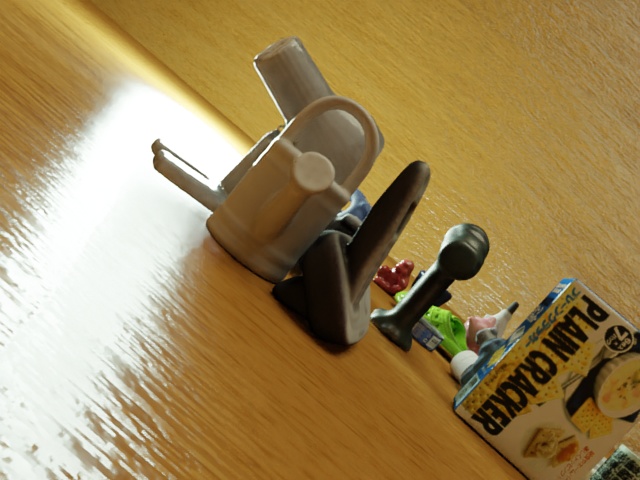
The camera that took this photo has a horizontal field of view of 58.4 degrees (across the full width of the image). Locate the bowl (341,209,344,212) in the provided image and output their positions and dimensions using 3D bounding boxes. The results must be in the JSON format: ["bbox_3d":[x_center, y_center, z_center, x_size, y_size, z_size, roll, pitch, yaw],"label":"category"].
[{"bbox_3d":[0.049,-0.018,1.313,0.167,0.074,0.167,40,6,-4],"label":"bowl"}]

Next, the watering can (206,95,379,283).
[{"bbox_3d":[-0.016,-0.057,0.579,0.101,0.194,0.172,38,6,-28],"label":"watering can"}]

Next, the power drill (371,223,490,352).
[{"bbox_3d":[0.170,0.058,0.844,0.075,0.208,0.230,41,6,7],"label":"power drill"}]

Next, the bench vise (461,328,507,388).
[{"bbox_3d":[0.322,0.184,0.819,0.207,0.219,0.122,42,6,19],"label":"bench vise"}]

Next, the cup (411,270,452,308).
[{"bbox_3d":[0.234,0.131,1.283,0.091,0.095,0.118,41,6,4],"label":"cup"}]

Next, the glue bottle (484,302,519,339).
[{"bbox_3d":[0.368,0.199,1.240,0.078,0.173,0.037,44,6,31],"label":"glue bottle"}]

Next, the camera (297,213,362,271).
[{"bbox_3d":[0.007,0.003,0.741,0.143,0.100,0.137,41,6,2],"label":"camera"}]

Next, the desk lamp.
[{"bbox_3d":[-0.054,-0.116,0.681,0.204,0.213,0.117,37,6,-30],"label":"desk lamp"}]

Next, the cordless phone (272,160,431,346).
[{"bbox_3d":[0.055,0.011,0.566,0.094,0.185,0.148,41,6,10],"label":"cordless phone"}]

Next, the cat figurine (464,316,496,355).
[{"bbox_3d":[0.332,0.214,1.176,0.128,0.117,0.067,40,6,-3],"label":"cat figurine"}]

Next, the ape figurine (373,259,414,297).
[{"bbox_3d":[0.177,0.081,1.309,0.076,0.092,0.077,35,8,-44],"label":"ape figurine"}]

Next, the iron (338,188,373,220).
[{"bbox_3d":[0.021,-0.063,1.135,0.119,0.141,0.257,35,8,-43],"label":"iron"}]
